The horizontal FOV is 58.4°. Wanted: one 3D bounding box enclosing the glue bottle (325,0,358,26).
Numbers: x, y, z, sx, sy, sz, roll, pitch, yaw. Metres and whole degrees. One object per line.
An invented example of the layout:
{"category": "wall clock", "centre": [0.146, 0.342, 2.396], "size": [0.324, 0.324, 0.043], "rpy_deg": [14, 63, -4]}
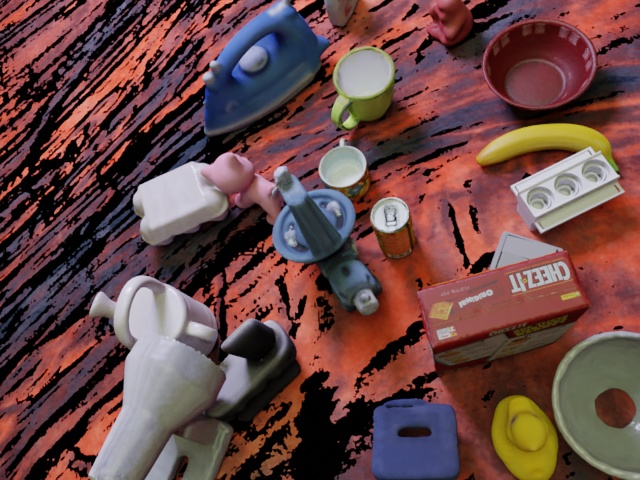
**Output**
{"category": "glue bottle", "centre": [0.026, -0.438, 0.940], "size": [0.037, 0.173, 0.078], "rpy_deg": [16, 74, 18]}

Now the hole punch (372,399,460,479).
{"category": "hole punch", "centre": [0.115, 0.248, 0.706], "size": [0.108, 0.091, 0.101], "rpy_deg": [-5, 69, 11]}

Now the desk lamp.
{"category": "desk lamp", "centre": [-0.187, 0.234, 0.712], "size": [0.117, 0.214, 0.203], "rpy_deg": [14, 73, 18]}

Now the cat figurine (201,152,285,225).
{"category": "cat figurine", "centre": [-0.110, -0.088, 0.869], "size": [0.127, 0.118, 0.067], "rpy_deg": [24, 77, 20]}

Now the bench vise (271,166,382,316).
{"category": "bench vise", "centre": [0.015, -0.006, 0.754], "size": [0.207, 0.220, 0.121], "rpy_deg": [36, 81, 22]}

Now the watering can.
{"category": "watering can", "centre": [-0.228, 0.111, 0.779], "size": [0.172, 0.194, 0.101], "rpy_deg": [-11, 68, 9]}

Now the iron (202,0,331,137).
{"category": "iron", "centre": [-0.112, -0.287, 0.932], "size": [0.258, 0.142, 0.118], "rpy_deg": [-43, 67, -5]}

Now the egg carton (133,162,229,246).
{"category": "egg carton", "centre": [-0.220, -0.058, 0.909], "size": [0.150, 0.069, 0.107], "rpy_deg": [-25, 66, 3]}

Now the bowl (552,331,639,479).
{"category": "bowl", "centre": [0.357, 0.197, 0.679], "size": [0.167, 0.075, 0.167], "rpy_deg": [-4, 69, 11]}

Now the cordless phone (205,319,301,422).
{"category": "cordless phone", "centre": [-0.109, 0.161, 0.738], "size": [0.094, 0.185, 0.148], "rpy_deg": [40, 82, 23]}

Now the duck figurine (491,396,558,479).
{"category": "duck figurine", "centre": [0.247, 0.236, 0.683], "size": [0.077, 0.086, 0.104], "rpy_deg": [-13, 67, 8]}

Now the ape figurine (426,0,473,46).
{"category": "ape figurine", "centre": [0.206, -0.359, 0.914], "size": [0.076, 0.092, 0.078], "rpy_deg": [-2, 69, 12]}
